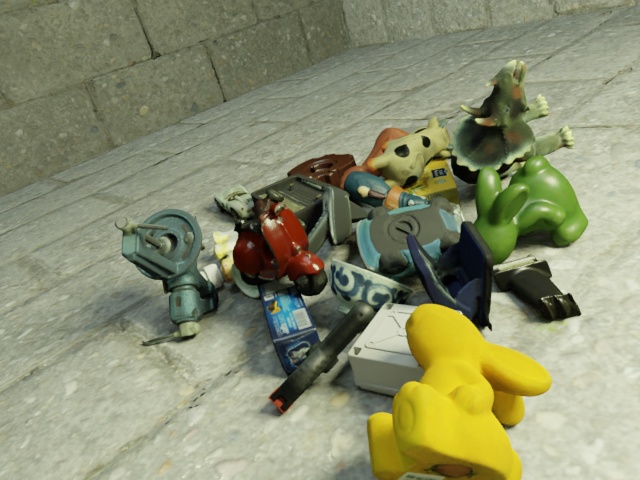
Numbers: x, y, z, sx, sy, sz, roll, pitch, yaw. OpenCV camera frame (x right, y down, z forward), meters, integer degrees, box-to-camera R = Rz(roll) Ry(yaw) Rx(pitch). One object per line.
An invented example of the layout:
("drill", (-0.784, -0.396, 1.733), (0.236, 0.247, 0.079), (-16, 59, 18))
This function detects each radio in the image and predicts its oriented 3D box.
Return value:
("radio", (-0.044, -0.072, 1.136), (0.131, 0.073, 0.230), (-27, 27, -19))

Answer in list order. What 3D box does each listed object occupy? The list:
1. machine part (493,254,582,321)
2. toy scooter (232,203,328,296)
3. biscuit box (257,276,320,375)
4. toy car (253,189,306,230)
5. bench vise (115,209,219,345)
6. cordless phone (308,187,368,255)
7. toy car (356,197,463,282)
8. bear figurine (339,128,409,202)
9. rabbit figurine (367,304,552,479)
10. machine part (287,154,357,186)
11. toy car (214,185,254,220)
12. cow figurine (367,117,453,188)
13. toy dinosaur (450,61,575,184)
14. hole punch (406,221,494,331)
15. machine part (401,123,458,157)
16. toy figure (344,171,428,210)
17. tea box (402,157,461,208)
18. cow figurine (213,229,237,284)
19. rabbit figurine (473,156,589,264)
("machine part", (0.281, 0.059, 0.705), (0.084, 0.039, 0.139), (-11, 23, -6))
("toy scooter", (-0.070, 0.005, 0.776), (0.184, 0.135, 0.075), (9, 36, 44))
("biscuit box", (-0.047, 0.109, 0.779), (0.059, 0.062, 0.203), (-19, 26, -6))
("toy car", (-0.084, -0.026, 0.984), (0.089, 0.053, 0.202), (-58, 30, 13))
("bench vise", (-0.243, 0.038, 0.836), (0.129, 0.240, 0.223), (-4, 69, 12))
("cordless phone", (-0.002, -0.003, 0.964), (0.184, 0.089, 0.146), (-52, 6, 0))
("toy car", (0.140, 0.006, 0.819), (0.162, 0.102, 0.109), (-15, 58, 5))
("bear figurine", (0.131, -0.143, 1.151), (0.132, 0.120, 0.196), (34, 75, 8))
("rabbit figurine", (0.130, 0.136, 0.509), (0.162, 0.121, 0.173), (5, 47, -2))
("machine part", (0.006, -0.159, 1.305), (0.179, 0.056, 0.179), (-14, 23, 6))
("toy car", (-0.198, -0.093, 1.299), (0.073, 0.056, 0.202), (-28, 27, -21))
("cow figurine", (0.180, -0.168, 1.018), (0.127, 0.085, 0.195), (-12, 22, 31))
("toy dinosaur", (0.297, -0.157, 0.950), (0.192, 0.131, 0.404), (-17, -11, -5))
("hole punch", (0.168, 0.049, 0.700), (0.092, 0.115, 0.142), (-10, 27, -1))
("machine part", (0.265, -0.232, 1.266), (0.243, 0.079, 0.079), (3, 31, 38))
("toy figure", (0.115, -0.075, 0.934), (0.155, 0.057, 0.064), (27, 52, 27))
("tea box", (0.208, -0.092, 1.025), (0.098, 0.068, 0.170), (-14, 24, 10))
("cow figurine", (-0.148, 0.028, 1.011), (0.098, 0.068, 0.167), (-15, 25, -9))
("rabbit figurine", (0.287, -0.031, 0.783), (0.170, 0.158, 0.121), (-40, 40, -11))
